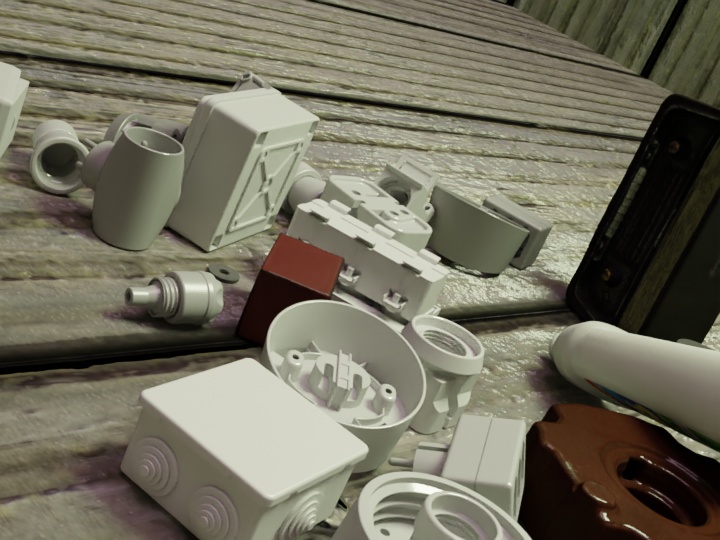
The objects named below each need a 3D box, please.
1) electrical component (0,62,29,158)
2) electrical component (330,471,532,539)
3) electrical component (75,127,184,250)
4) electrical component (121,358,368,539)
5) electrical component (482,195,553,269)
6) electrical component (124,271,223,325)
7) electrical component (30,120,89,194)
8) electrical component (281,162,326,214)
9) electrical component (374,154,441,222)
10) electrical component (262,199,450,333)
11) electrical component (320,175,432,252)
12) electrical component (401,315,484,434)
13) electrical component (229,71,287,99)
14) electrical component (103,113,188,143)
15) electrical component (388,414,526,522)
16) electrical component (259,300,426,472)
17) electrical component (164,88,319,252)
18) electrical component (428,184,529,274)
[{"bbox_3d":[-0.280,-0.113,0.782,0.061,0.061,0.096,16,23,-20],"label":"electrical component"},{"bbox_3d":[0.038,0.142,0.518,0.108,0.060,0.108,20,22,-8],"label":"electrical component"},{"bbox_3d":[-0.171,-0.066,0.766,0.079,0.077,0.044,32,23,20],"label":"electrical component"},{"bbox_3d":[-0.059,0.095,0.544,0.100,0.048,0.100,34,24,24],"label":"electrical component"},{"bbox_3d":[0.158,-0.042,1.088,0.066,0.047,0.077,32,23,20],"label":"electrical component"},{"bbox_3d":[-0.119,0.017,0.683,0.061,0.035,0.035,2,30,-39],"label":"electrical component"},{"bbox_3d":[-0.228,-0.089,0.811,0.044,0.044,0.065,13,19,-25],"label":"electrical component"},{"bbox_3d":[-0.047,-0.065,0.935,0.045,0.045,0.055,-1,32,-47],"label":"electrical component"},{"bbox_3d":[0.035,-0.057,0.963,0.042,0.081,0.064,35,-5,24],"label":"electrical component"},{"bbox_3d":[0.000,0.000,0.806,0.121,0.063,0.079,30,22,15],"label":"electrical component"},{"bbox_3d":[0.006,-0.030,0.886,0.054,0.059,0.095,-1,32,-46],"label":"electrical component"},{"bbox_3d":[0.047,0.067,0.708,0.058,0.057,0.078,37,25,30],"label":"electrical component"},{"bbox_3d":[-0.098,-0.114,0.950,0.062,0.096,0.061,40,-1,35],"label":"electrical component"},{"bbox_3d":[-0.165,-0.090,0.842,0.057,0.058,0.078,18,-21,12],"label":"electrical component"},{"bbox_3d":[0.051,0.117,0.605,0.077,0.047,0.065,4,25,14],"label":"electrical component"},{"bbox_3d":[-0.014,0.069,0.630,0.099,0.064,0.099,20,22,-9],"label":"electrical component"},{"bbox_3d":[-0.094,-0.080,0.836,0.056,0.108,0.109,32,23,13],"label":"electrical component"},{"bbox_3d":[0.107,-0.042,1.012,0.099,0.064,0.099,20,22,-9],"label":"electrical component"}]
